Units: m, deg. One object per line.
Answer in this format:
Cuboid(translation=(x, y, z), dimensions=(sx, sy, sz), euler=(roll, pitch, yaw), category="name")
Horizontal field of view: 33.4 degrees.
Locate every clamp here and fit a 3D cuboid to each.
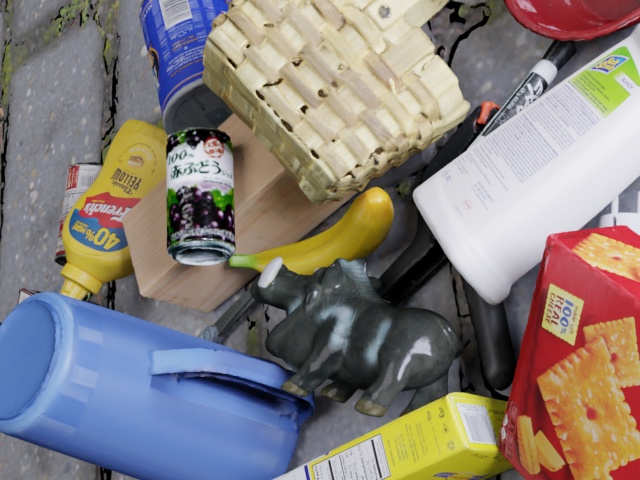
Cuboid(translation=(0.110, 0.003, 0.797), dimensions=(0.165, 0.036, 0.210), euler=(25, 94, 46), category="clamp")

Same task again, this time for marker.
Cuboid(translation=(0.149, -0.103, 0.780), dimensions=(0.020, 0.020, 0.121), euler=(27, 73, 45), category="marker")

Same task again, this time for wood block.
Cuboid(translation=(-0.072, -0.033, 0.946), dimensions=(0.206, 0.090, 0.091), euler=(-39, 53, 27), category="wood block")

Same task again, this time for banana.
Cuboid(translation=(0.006, 0.004, 0.866), dimensions=(0.198, 0.069, 0.037), euler=(-26, 66, 47), category="banana")

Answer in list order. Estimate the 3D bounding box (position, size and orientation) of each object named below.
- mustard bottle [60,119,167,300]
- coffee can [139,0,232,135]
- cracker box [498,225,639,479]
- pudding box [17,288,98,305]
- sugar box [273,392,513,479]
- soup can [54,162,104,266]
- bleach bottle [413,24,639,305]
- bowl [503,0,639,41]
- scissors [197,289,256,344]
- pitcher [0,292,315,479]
Cuboid(translation=(-0.197, -0.021, 1.045), dimensions=(0.096, 0.058, 0.191), euler=(25, 77, 24), category="mustard bottle")
Cuboid(translation=(-0.111, -0.170, 1.018), dimensions=(0.103, 0.102, 0.140), euler=(-37, 54, 29), category="coffee can")
Cuboid(translation=(0.195, 0.112, 0.594), dimensions=(0.214, 0.072, 0.164), euler=(47, 136, 51), category="cracker box")
Cuboid(translation=(-0.241, 0.084, 1.067), dimensions=(0.114, 0.089, 0.039), euler=(14, 87, 45), category="pudding box")
Cuboid(translation=(0.056, 0.164, 0.757), dimensions=(0.176, 0.093, 0.048), euler=(-35, 56, 31), category="sugar box")
Cuboid(translation=(-0.236, -0.023, 1.114), dimensions=(0.069, 0.068, 0.102), euler=(-9, 70, 41), category="soup can")
Cuboid(translation=(0.185, -0.070, 0.706), dimensions=(0.251, 0.068, 0.102), euler=(-38, 38, 11), category="bleach bottle")
Cuboid(translation=(0.209, -0.209, 0.759), dimensions=(0.162, 0.055, 0.162), euler=(-16, 66, 40), category="bowl")
Cuboid(translation=(-0.102, 0.109, 0.978), dimensions=(0.202, 0.016, 0.096), euler=(-32, 55, 34), category="scissors")
Cuboid(translation=(-0.131, 0.123, 0.843), dimensions=(0.145, 0.242, 0.149), euler=(35, 94, 47), category="pitcher")
